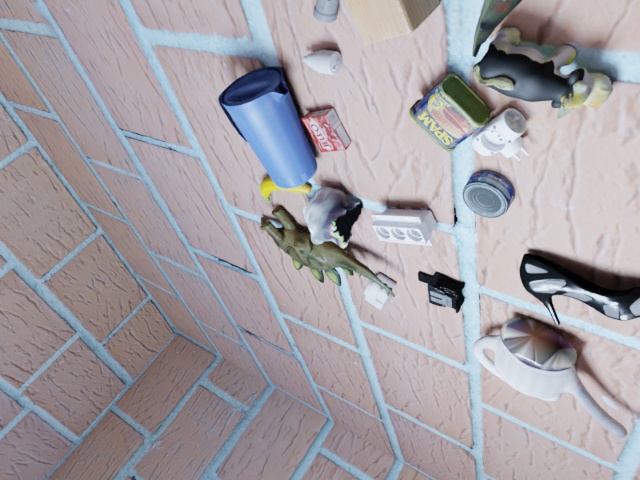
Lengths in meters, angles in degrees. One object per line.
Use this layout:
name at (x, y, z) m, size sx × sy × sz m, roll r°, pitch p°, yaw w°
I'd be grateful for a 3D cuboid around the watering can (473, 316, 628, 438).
watering can at (0.501, 0.290, 1.116) m, size 0.350 × 0.106 × 0.219 m, roll 24°, pitch 146°, yaw 29°

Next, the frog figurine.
frog figurine at (0.004, -0.061, 1.209) m, size 0.161 × 0.123 × 0.135 m, roll 25°, pitch 116°, yaw 41°
